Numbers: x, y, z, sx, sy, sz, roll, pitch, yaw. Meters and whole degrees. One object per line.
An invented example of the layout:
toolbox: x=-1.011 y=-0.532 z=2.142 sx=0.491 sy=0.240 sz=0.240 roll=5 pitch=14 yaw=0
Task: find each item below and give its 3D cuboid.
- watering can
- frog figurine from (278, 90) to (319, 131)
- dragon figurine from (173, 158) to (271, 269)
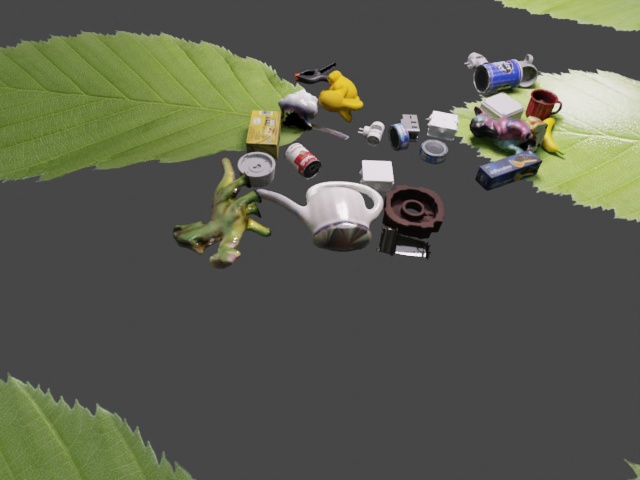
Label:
watering can: x=0.004 y=-0.069 z=1.373 sx=0.348 sy=0.101 sz=0.230 roll=-4 pitch=48 yaw=-6
frog figurine: x=-0.067 y=-0.454 z=1.709 sx=0.137 sy=0.120 sz=0.163 roll=0 pitch=57 yaw=23
dragon figurine: x=-0.279 y=-0.067 z=1.369 sx=0.244 sy=0.119 sz=0.418 roll=-26 pitch=45 yaw=-14
